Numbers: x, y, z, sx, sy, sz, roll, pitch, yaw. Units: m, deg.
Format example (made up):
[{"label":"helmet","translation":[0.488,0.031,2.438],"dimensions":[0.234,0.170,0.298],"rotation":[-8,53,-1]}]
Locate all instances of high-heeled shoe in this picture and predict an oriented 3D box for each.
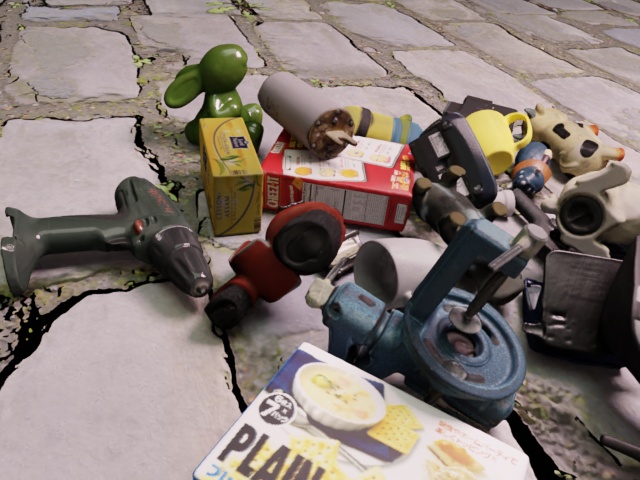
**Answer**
[{"label":"high-heeled shoe","translation":[0.343,0.117,0.494],"dimensions":[0.145,0.086,0.248],"rotation":[16,70,12]}]

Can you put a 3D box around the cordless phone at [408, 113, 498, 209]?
[{"label":"cordless phone","translation":[0.209,-0.100,0.823],"dimensions":[0.089,0.184,0.146],"rotation":[-25,78,15]}]

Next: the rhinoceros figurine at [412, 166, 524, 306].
[{"label":"rhinoceros figurine","translation":[0.179,-0.004,0.668],"dimensions":[0.073,0.112,0.190],"rotation":[-20,56,-19]}]

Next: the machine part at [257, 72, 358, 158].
[{"label":"machine part","translation":[-0.024,-0.189,0.799],"dimensions":[0.079,0.079,0.243],"rotation":[-16,40,-26]}]

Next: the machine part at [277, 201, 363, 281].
[{"label":"machine part","translation":[-0.001,-0.002,0.704],"dimensions":[0.084,0.039,0.139],"rotation":[-34,54,-30]}]

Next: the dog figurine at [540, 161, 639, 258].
[{"label":"dog figurine","translation":[0.388,-0.042,0.677],"dimensions":[0.173,0.121,0.190],"rotation":[29,28,26]}]

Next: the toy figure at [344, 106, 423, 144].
[{"label":"toy figure","translation":[0.105,-0.172,0.892],"dimensions":[0.180,0.089,0.082],"rotation":[11,46,-2]}]

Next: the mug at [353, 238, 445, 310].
[{"label":"mug","translation":[0.112,0.041,0.628],"dimensions":[0.107,0.080,0.110],"rotation":[-8,35,-33]}]

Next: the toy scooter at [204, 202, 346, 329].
[{"label":"toy scooter","translation":[-0.047,0.017,0.601],"dimensions":[0.075,0.184,0.135],"rotation":[49,14,-9]}]

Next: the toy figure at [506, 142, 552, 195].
[{"label":"toy figure","translation":[0.347,-0.114,0.879],"dimensions":[0.058,0.064,0.154],"rotation":[29,39,5]}]

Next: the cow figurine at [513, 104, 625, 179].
[{"label":"cow figurine","translation":[0.434,-0.177,0.963],"dimensions":[0.127,0.085,0.195],"rotation":[6,37,-10]}]

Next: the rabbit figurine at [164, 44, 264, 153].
[{"label":"rabbit figurine","translation":[-0.166,-0.240,0.882],"dimensions":[0.159,0.170,0.121],"rotation":[7,36,-1]}]

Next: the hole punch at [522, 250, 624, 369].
[{"label":"hole punch","translation":[0.291,0.084,0.606],"dimensions":[0.142,0.092,0.116],"rotation":[12,67,4]}]

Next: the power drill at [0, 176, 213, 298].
[{"label":"power drill","translation":[-0.250,0.004,0.625],"dimensions":[0.207,0.085,0.232],"rotation":[-14,40,-19]}]

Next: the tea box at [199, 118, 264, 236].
[{"label":"tea box","translation":[-0.128,-0.094,0.756],"dimensions":[0.068,0.098,0.170],"rotation":[-5,37,-15]}]

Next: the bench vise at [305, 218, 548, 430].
[{"label":"bench vise","translation":[0.103,0.062,0.483],"dimensions":[0.224,0.240,0.129],"rotation":[39,42,14]}]

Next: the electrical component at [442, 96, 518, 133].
[{"label":"electrical component","translation":[0.301,-0.224,1.023],"dimensions":[0.134,0.058,0.115],"rotation":[18,37,15]}]

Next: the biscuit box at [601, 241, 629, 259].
[{"label":"biscuit box","translation":[0.447,0.011,0.729],"dimensions":[0.203,0.062,0.059],"rotation":[-14,40,-25]}]
